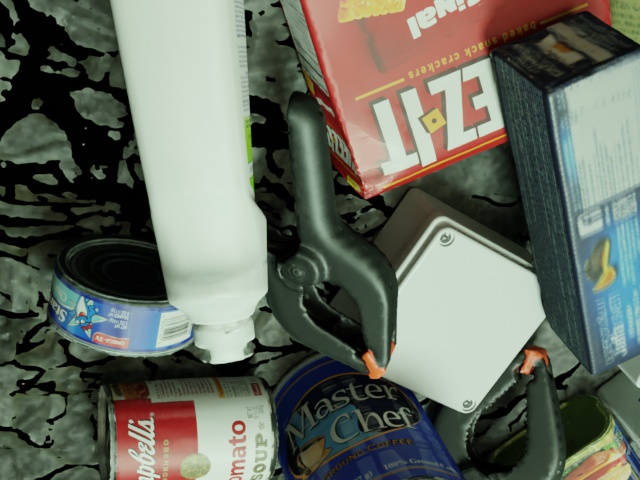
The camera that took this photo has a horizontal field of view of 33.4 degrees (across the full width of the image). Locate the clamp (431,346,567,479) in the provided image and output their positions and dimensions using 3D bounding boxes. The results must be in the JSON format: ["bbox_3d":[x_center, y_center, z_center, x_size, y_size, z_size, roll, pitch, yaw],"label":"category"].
[{"bbox_3d":[0.117,0.175,0.731,0.165,0.036,0.210,31,101,17],"label":"clamp"}]

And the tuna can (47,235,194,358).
[{"bbox_3d":[-0.107,0.029,0.595,0.086,0.086,0.034,5,114,-20],"label":"tuna can"}]

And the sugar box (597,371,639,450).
[{"bbox_3d":[0.279,0.174,0.788,0.048,0.093,0.176,-37,122,2],"label":"sugar box"}]

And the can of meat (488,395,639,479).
[{"bbox_3d":[0.184,0.172,0.779,0.102,0.057,0.084,-36,119,3],"label":"can of meat"}]

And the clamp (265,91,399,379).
[{"bbox_3d":[-0.004,0.001,0.594,0.171,0.039,0.120,45,131,-12],"label":"clamp"}]

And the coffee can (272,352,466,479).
[{"bbox_3d":[0.031,0.146,0.667,0.102,0.140,0.103,-7,119,-14],"label":"coffee can"}]

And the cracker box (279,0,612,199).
[{"bbox_3d":[0.060,-0.149,0.562,0.164,0.072,0.213,-23,122,-6],"label":"cracker box"}]

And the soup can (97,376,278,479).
[{"bbox_3d":[-0.083,0.120,0.661,0.102,0.068,0.068,-1,117,-18],"label":"soup can"}]

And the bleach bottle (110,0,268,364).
[{"bbox_3d":[-0.061,-0.063,0.511,0.068,0.102,0.251,-6,99,3],"label":"bleach bottle"}]
